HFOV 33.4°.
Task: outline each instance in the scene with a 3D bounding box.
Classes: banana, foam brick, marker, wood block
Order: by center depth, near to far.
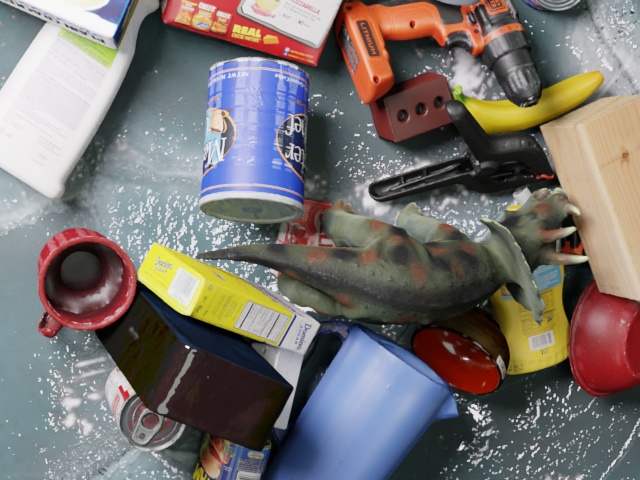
[{"bbox_3d":[0.099,-0.142,1.146,0.078,0.051,0.053,-22,108,-14],"label":"foam brick"},{"bbox_3d":[0.335,-0.048,1.183,0.090,0.090,0.206,-25,101,-14],"label":"wood block"},{"bbox_3d":[0.225,-0.149,1.186,0.197,0.070,0.037,-11,64,-24],"label":"banana"},{"bbox_3d":[0.266,-0.014,1.250,0.020,0.020,0.121,-43,112,-7],"label":"marker"}]

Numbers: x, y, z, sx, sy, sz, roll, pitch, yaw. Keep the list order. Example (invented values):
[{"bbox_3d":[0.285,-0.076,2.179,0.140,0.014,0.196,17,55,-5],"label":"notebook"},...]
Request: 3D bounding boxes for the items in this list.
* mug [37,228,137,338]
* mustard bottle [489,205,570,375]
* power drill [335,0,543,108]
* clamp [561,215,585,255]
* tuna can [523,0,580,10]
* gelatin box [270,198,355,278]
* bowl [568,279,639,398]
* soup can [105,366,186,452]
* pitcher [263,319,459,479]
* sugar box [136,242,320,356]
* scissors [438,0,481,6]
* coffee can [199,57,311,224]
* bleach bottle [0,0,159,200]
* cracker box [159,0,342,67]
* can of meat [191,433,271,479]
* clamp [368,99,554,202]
[{"bbox_3d":[-0.240,0.044,1.051,0.093,0.082,0.117,32,90,-23],"label":"mug"},{"bbox_3d":[0.236,0.053,1.233,0.096,0.058,0.191,-14,106,-16],"label":"mustard bottle"},{"bbox_3d":[0.122,-0.201,1.104,0.187,0.057,0.184,-17,72,-15],"label":"power drill"},{"bbox_3d":[0.341,-0.054,1.254,0.120,0.039,0.171,25,86,-18],"label":"clamp"},{"bbox_3d":[0.256,-0.297,1.178,0.086,0.034,0.086,-4,103,-19],"label":"tuna can"},{"bbox_3d":[-0.008,0.001,1.151,0.073,0.030,0.089,10,99,-22],"label":"gelatin box"},{"bbox_3d":[0.366,0.114,1.267,0.161,0.055,0.162,-7,101,-38],"label":"bowl"},{"bbox_3d":[-0.179,0.165,1.087,0.068,0.102,0.068,-4,103,-18],"label":"soup can"},{"bbox_3d":[0.020,0.215,1.164,0.144,0.149,0.243,33,92,-37],"label":"pitcher"},{"bbox_3d":[-0.088,0.061,1.069,0.176,0.093,0.048,22,97,-47],"label":"sugar box"},{"bbox_3d":[0.080,-0.300,1.101,0.202,0.016,0.096,24,61,7],"label":"scissors"},{"bbox_3d":[-0.063,-0.095,1.048,0.102,0.103,0.140,7,77,-21],"label":"coffee can"},{"bbox_3d":[-0.225,-0.168,1.022,0.102,0.068,0.251,35,87,-20],"label":"bleach bottle"},{"bbox_3d":[-0.045,-0.292,1.021,0.164,0.072,0.214,12,117,-22],"label":"cracker box"},{"bbox_3d":[-0.095,0.239,1.134,0.057,0.102,0.084,14,94,-23],"label":"can of meat"},{"bbox_3d":[0.165,-0.082,1.167,0.209,0.165,0.036,8,55,-37],"label":"clamp"}]
